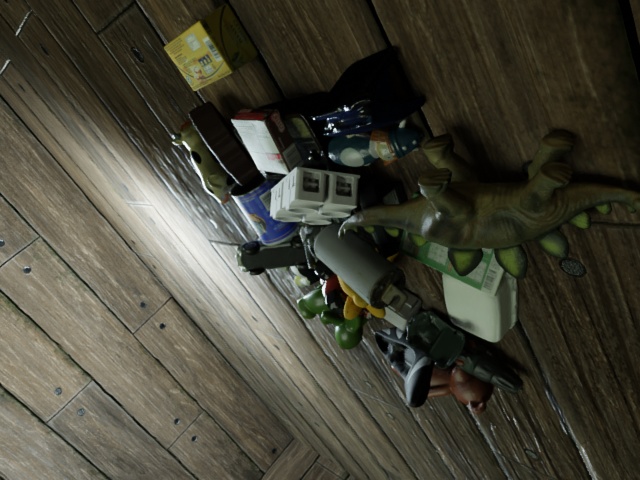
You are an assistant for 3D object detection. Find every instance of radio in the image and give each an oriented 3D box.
[{"bbox_3d":[-0.048,-0.176,0.953,0.230,0.073,0.131,7,137,53],"label":"radio"}]

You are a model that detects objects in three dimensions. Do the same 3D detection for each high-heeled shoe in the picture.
[{"bbox_3d":[0.156,0.245,1.079,0.145,0.249,0.086,10,107,18],"label":"high-heeled shoe"}]

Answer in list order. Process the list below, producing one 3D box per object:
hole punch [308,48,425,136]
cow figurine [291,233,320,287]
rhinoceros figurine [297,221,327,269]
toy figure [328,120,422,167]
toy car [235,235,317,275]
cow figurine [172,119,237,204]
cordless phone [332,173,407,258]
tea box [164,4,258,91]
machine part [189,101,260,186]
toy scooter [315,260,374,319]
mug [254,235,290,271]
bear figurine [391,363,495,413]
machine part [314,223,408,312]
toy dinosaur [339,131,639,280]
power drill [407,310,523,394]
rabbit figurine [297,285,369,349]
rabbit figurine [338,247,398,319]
[{"bbox_3d":[0.065,-0.182,0.735,0.092,0.116,0.142,48,157,-28],"label":"hole punch"},{"bbox_3d":[-0.058,0.038,1.309,0.167,0.068,0.098,51,151,-19],"label":"cow figurine"},{"bbox_3d":[-0.002,-0.003,1.109,0.190,0.073,0.112,-130,26,-84],"label":"rhinoceros figurine"},{"bbox_3d":[0.083,-0.141,0.816,0.155,0.057,0.064,2,168,43],"label":"toy figure"},{"bbox_3d":[-0.095,0.032,1.240,0.202,0.056,0.073,-7,117,5],"label":"toy car"},{"bbox_3d":[-0.256,-0.187,1.200,0.195,0.085,0.127,61,-175,14],"label":"cow figurine"},{"bbox_3d":[0.067,-0.057,0.960,0.184,0.089,0.146,24,149,46],"label":"cordless phone"},{"bbox_3d":[-0.194,-0.331,0.940,0.170,0.068,0.098,7,136,54],"label":"tea box"},{"bbox_3d":[-0.190,-0.196,1.084,0.179,0.056,0.179,54,-178,-3],"label":"machine part"},{"bbox_3d":[0.060,0.112,1.189,0.135,0.075,0.184,32,-154,-30],"label":"toy scooter"},{"bbox_3d":[-0.118,0.028,1.382,0.107,0.081,0.109,29,154,9],"label":"mug"},{"bbox_3d":[0.271,0.285,1.139,0.131,0.120,0.196,56,151,-15],"label":"bear figurine"},{"bbox_3d":[0.065,0.040,0.917,0.243,0.079,0.079,40,159,45],"label":"machine part"},{"bbox_3d":[0.196,-0.036,0.723,0.472,0.105,0.198,6,138,38],"label":"toy dinosaur"},{"bbox_3d":[0.263,0.204,1.008,0.232,0.086,0.207,35,-170,35],"label":"power drill"},{"bbox_3d":[0.058,0.178,1.300,0.159,0.121,0.170,-28,91,42],"label":"rabbit figurine"},{"bbox_3d":[0.095,0.076,1.075,0.173,0.122,0.162,94,172,-87],"label":"rabbit figurine"}]
